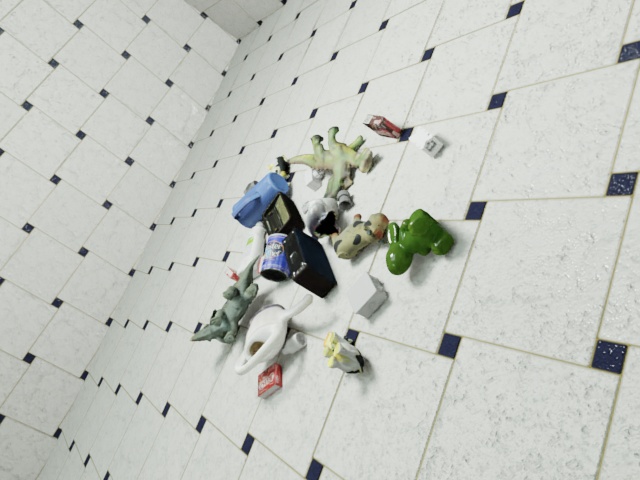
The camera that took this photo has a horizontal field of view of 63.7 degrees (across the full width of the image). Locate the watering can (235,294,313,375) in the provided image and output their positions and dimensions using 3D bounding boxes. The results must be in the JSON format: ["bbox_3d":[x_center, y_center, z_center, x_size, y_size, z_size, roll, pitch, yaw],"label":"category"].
[{"bbox_3d":[-0.136,0.262,1.559,0.345,0.103,0.227,-47,12,9],"label":"watering can"}]

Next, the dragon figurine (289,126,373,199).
[{"bbox_3d":[0.033,-0.252,1.810,0.406,0.121,0.247,-20,56,41],"label":"dragon figurine"}]

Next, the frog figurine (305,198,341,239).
[{"bbox_3d":[0.005,-0.084,1.676,0.122,0.135,0.163,-33,37,11],"label":"frog figurine"}]
